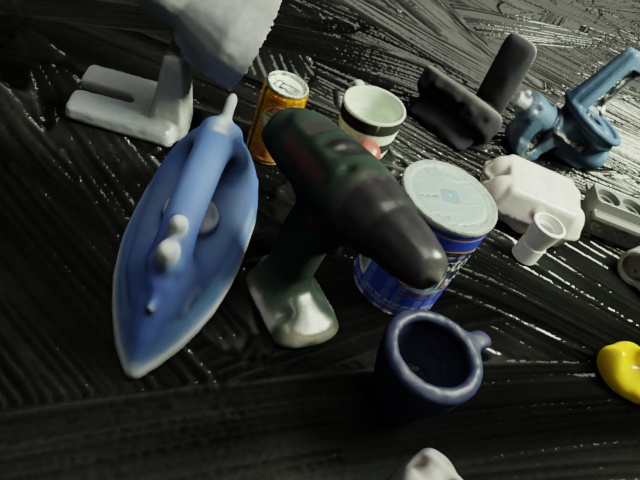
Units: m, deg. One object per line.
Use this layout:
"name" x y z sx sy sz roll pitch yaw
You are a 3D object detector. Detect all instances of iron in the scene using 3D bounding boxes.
"iron" -0.118 -0.017 0.518 0.119 0.141 0.258 18 44 -8

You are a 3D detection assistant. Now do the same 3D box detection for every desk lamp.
"desk lamp" -0.163 -0.213 0.632 0.203 0.213 0.118 14 45 -13

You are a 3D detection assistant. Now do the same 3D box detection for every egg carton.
"egg carton" 0.292 -0.055 0.797 0.150 0.069 0.107 22 43 -4

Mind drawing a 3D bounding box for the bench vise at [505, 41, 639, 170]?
"bench vise" 0.408 -0.205 0.886 0.208 0.219 0.121 -4 50 -27

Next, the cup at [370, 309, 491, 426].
"cup" 0.094 0.121 0.519 0.118 0.095 0.091 -11 54 -32

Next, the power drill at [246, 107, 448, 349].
"power drill" 0.005 0.002 0.509 0.076 0.208 0.229 -10 54 -32

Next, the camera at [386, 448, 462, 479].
"camera" 0.083 0.240 0.396 0.143 0.100 0.137 43 46 18

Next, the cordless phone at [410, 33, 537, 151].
"cordless phone" 0.232 -0.244 0.866 0.147 0.185 0.094 38 45 13

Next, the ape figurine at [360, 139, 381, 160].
"ape figurine" 0.043 -0.081 0.690 0.078 0.092 0.076 19 44 -7

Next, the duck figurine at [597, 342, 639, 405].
"duck figurine" 0.376 0.135 0.643 0.105 0.086 0.077 14 44 -12
